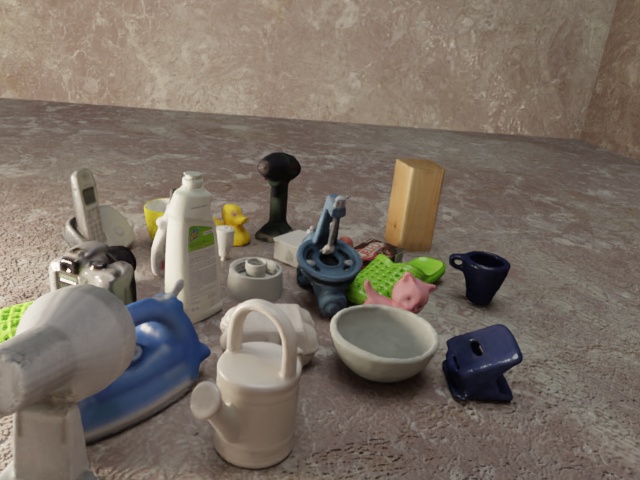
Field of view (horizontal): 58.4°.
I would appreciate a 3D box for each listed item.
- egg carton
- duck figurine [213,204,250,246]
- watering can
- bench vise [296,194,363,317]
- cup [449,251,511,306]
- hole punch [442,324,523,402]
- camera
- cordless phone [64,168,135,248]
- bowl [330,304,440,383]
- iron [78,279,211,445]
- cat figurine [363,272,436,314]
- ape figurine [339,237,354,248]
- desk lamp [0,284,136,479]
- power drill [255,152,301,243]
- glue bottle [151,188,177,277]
[{"bbox_3d":[-0.078,0.147,0.884,0.150,0.069,0.107,2,22,-12],"label":"egg carton"},{"bbox_3d":[-0.205,-0.040,1.300,0.104,0.086,0.078,16,23,23],"label":"duck figurine"},{"bbox_3d":[-0.074,0.164,0.671,0.100,0.194,0.173,10,22,10],"label":"watering can"},{"bbox_3d":[0.000,0.005,1.061,0.122,0.220,0.206,-8,25,-32],"label":"bench vise"},{"bbox_3d":[0.310,0.078,1.141,0.117,0.095,0.092,13,22,15],"label":"cup"},{"bbox_3d":[0.241,0.181,0.864,0.101,0.091,0.108,5,21,-3],"label":"hole punch"},{"bbox_3d":[-0.371,0.052,0.995,0.143,0.101,0.137,14,22,18],"label":"camera"},{"bbox_3d":[-0.439,-0.059,1.140,0.094,0.185,0.148,10,22,9],"label":"cordless phone"},{"bbox_3d":[0.094,0.168,0.876,0.167,0.075,0.167,6,21,-2],"label":"bowl"},{"bbox_3d":[-0.256,0.149,0.726,0.118,0.141,0.259,17,24,26],"label":"iron"},{"bbox_3d":[0.133,0.102,0.996,0.127,0.118,0.067,11,22,10],"label":"cat figurine"},{"bbox_3d":[0.050,0.036,1.173,0.077,0.092,0.076,8,21,3],"label":"ape figurine"},{"bbox_3d":[-0.271,0.171,0.568,0.118,0.213,0.203,7,21,2],"label":"desk lamp"},{"bbox_3d":[-0.100,-0.106,1.329,0.075,0.208,0.230,10,22,9],"label":"power drill"},{"bbox_3d":[-0.282,-0.015,1.094,0.078,0.173,0.037,-5,24,-28],"label":"glue bottle"}]
